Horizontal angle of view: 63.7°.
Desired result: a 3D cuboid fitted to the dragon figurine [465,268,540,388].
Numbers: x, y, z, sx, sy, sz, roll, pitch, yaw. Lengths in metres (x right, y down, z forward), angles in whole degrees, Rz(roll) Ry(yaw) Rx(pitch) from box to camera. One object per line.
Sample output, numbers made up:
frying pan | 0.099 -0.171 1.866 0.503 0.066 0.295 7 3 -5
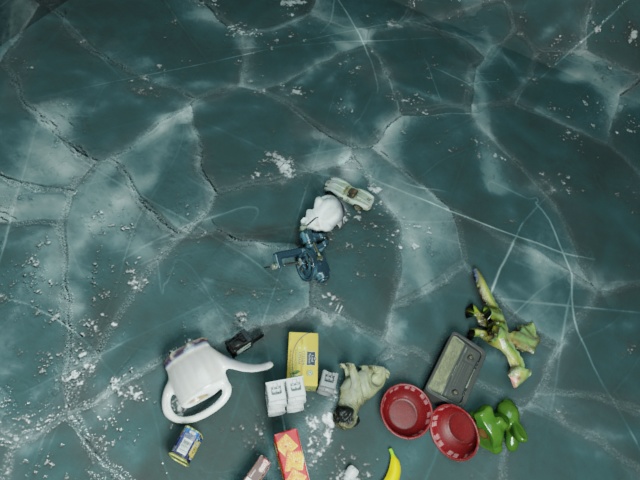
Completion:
dragon figurine | 0.631 0.291 1.747 0.242 0.119 0.420 22 50 -13

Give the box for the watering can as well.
watering can | -0.329 0.391 1.544 0.348 0.102 0.228 -32 67 -5

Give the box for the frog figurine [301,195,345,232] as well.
frog figurine | 0.006 -0.095 1.892 0.160 0.121 0.138 -9 79 -25
